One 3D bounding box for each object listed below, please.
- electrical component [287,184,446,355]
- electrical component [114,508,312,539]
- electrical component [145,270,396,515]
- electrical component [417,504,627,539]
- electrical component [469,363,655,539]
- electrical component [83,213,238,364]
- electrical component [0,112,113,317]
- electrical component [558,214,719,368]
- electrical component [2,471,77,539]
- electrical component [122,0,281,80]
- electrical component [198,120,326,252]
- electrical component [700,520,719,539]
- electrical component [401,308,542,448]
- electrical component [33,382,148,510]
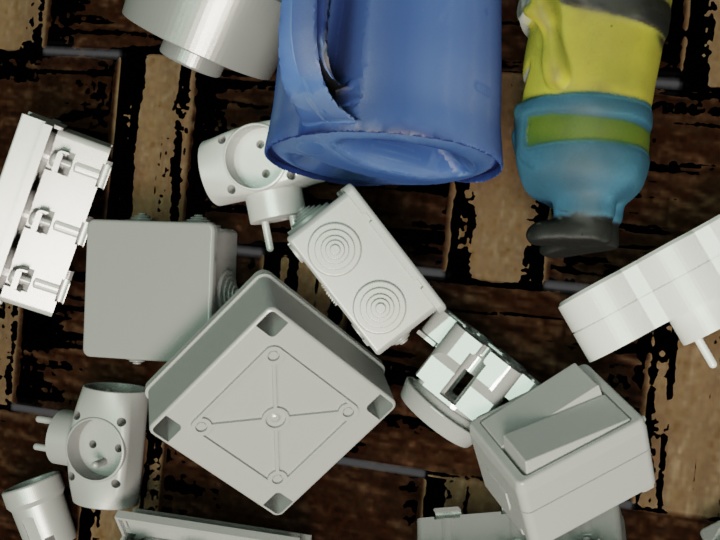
[{"bbox_3d":[0.000,0.000,0.631,0.048,0.100,0.099,-38,94,-2],"label":"electrical component"},{"bbox_3d":[-0.094,0.196,0.675,0.121,0.063,0.078,5,132,15],"label":"electrical component"},{"bbox_3d":[-0.054,0.075,0.649,0.109,0.056,0.109,-45,116,11],"label":"electrical component"},{"bbox_3d":[0.095,0.172,0.626,0.121,0.078,0.063,-8,59,15],"label":"electrical component"},{"bbox_3d":[0.118,0.097,0.603,0.096,0.061,0.061,-25,124,-10],"label":"electrical component"},{"bbox_3d":[-0.128,0.013,0.699,0.100,0.048,0.099,2,91,15],"label":"electrical component"},{"bbox_3d":[-0.210,-0.036,0.711,0.063,0.079,0.121,20,96,-14],"label":"electrical component"},{"bbox_3d":[0.191,0.018,0.609,0.138,0.052,0.073,-30,82,13],"label":"electrical component"},{"bbox_3d":[-0.216,0.165,0.729,0.040,0.040,0.046,-19,91,15],"label":"electrical component"},{"bbox_3d":[-0.093,-0.154,0.662,0.108,0.108,0.060,29,103,14],"label":"electrical component"},{"bbox_3d":[-0.056,-0.052,0.681,0.077,0.044,0.079,-12,87,15],"label":"electrical component"},{"bbox_3d":[0.234,0.179,0.595,0.047,0.065,0.076,-32,111,13],"label":"electrical component"},{"bbox_3d":[0.061,0.068,0.643,0.078,0.058,0.057,39,97,12],"label":"electrical component"},{"bbox_3d":[-0.182,0.114,0.716,0.079,0.044,0.077,6,92,15],"label":"electrical component"}]
